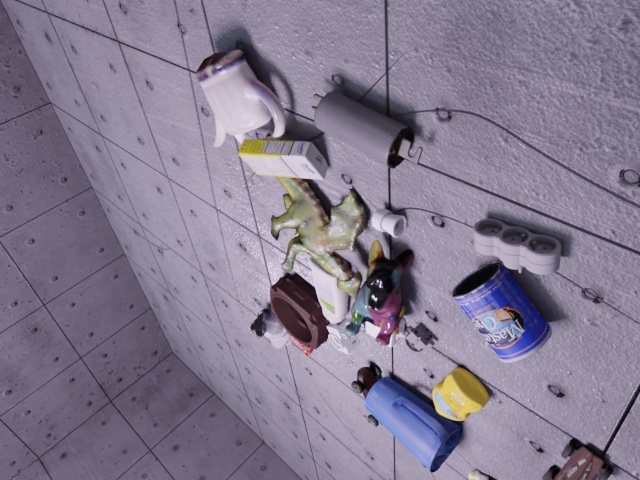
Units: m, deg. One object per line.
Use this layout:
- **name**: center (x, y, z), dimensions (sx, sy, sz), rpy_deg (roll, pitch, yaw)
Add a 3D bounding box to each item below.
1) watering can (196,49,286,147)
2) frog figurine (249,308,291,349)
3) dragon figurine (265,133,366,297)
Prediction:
- **watering can**: center (-0.202, -0.300, 1.151), dimensions (0.348, 0.105, 0.221), rpy_deg (5, 128, 52)
- **frog figurine**: center (-0.149, 0.308, 1.777), dimensions (0.158, 0.125, 0.136), rpy_deg (26, 154, -31)
- **dragon figurine**: center (0.004, -0.058, 1.155), dimensions (0.241, 0.123, 0.407), rpy_deg (-8, 100, 36)
